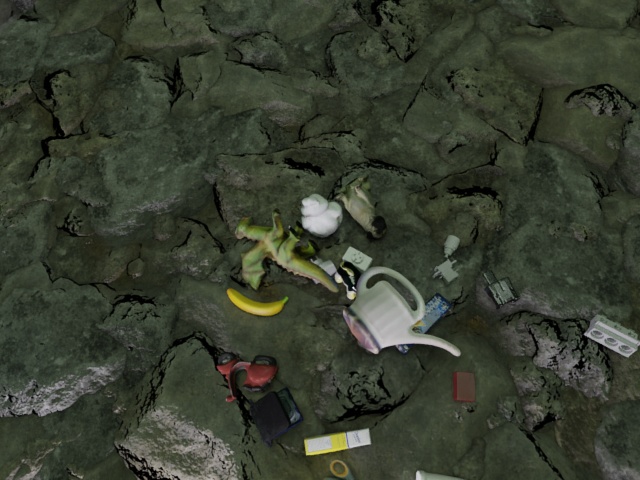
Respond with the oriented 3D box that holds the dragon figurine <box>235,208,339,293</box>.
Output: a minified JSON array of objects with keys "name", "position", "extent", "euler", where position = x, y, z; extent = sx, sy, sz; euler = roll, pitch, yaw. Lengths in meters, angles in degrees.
[{"name":"dragon figurine","position":[-0.137,0.062,1.622],"extent":[0.241,0.121,0.417],"euler":[-40,64,12]}]

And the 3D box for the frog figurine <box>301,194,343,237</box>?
[{"name":"frog figurine","position":[0.005,-0.082,1.635],"extent":[0.137,0.157,0.125],"euler":[-15,69,-2]}]

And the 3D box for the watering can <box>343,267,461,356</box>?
[{"name":"watering can","position":[0.213,0.237,1.458],"extent":[0.225,0.102,0.352],"euler":[-36,69,-9]}]
